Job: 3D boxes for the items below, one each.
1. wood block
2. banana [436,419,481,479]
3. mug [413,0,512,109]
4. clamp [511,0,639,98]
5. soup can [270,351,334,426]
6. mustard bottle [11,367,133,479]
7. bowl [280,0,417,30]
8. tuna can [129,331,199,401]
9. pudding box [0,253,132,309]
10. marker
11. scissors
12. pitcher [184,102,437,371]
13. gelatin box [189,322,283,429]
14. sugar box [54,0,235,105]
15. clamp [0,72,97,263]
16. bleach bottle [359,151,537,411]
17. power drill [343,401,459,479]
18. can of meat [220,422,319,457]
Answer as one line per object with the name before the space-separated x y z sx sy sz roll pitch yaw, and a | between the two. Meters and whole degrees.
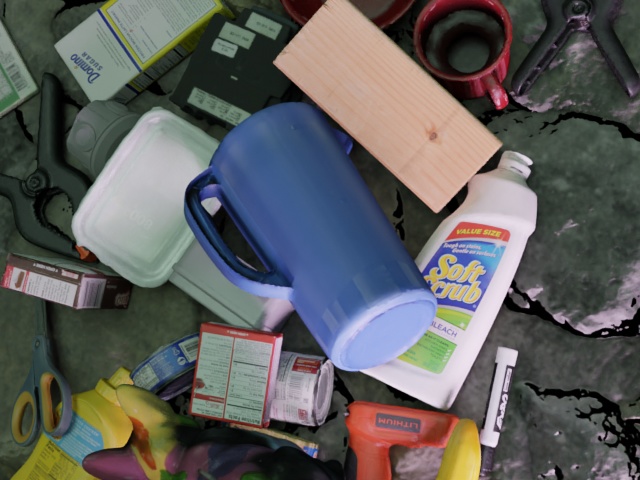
wood block | 0.064 -0.129 1.011 0.206 0.090 0.091 43 97 0
banana | 0.086 0.249 0.940 0.069 0.037 0.198 43 89 9
mug | 0.148 -0.177 1.035 0.093 0.081 0.117 -34 74 6
clamp | 0.262 -0.212 1.036 0.120 0.039 0.171 13 84 15
soup can | -0.044 0.140 1.033 0.102 0.068 0.068 7 82 14
mustard bottle | -0.241 0.213 1.071 0.096 0.058 0.191 29 88 32
bowl | 0.036 -0.274 1.094 0.162 0.055 0.162 -2 80 13
tuna can | -0.142 0.127 1.050 0.086 0.086 0.034 -35 76 5
pudding box | -0.253 0.043 1.078 0.090 0.113 0.039 13 88 16
marker | 0.164 0.161 1.004 0.020 0.020 0.121 12 83 15
scissors | -0.298 0.127 1.105 0.096 0.016 0.202 -44 49 20
pitcher | -0.006 0.001 0.980 0.149 0.144 0.243 -43 57 15
gelatin box | -0.078 0.125 0.990 0.073 0.030 0.089 8 91 13
sugar box | -0.189 -0.224 1.146 0.176 0.048 0.093 -37 74 9
clamp | -0.295 -0.068 1.147 0.164 0.036 0.210 -45 76 2
bleach bottle | 0.130 0.029 1.015 0.103 0.068 0.251 24 84 17
power drill | 0.078 0.250 0.989 0.184 0.057 0.187 8 81 12
can of meat | -0.058 0.223 1.028 0.102 0.057 0.084 14 81 15
